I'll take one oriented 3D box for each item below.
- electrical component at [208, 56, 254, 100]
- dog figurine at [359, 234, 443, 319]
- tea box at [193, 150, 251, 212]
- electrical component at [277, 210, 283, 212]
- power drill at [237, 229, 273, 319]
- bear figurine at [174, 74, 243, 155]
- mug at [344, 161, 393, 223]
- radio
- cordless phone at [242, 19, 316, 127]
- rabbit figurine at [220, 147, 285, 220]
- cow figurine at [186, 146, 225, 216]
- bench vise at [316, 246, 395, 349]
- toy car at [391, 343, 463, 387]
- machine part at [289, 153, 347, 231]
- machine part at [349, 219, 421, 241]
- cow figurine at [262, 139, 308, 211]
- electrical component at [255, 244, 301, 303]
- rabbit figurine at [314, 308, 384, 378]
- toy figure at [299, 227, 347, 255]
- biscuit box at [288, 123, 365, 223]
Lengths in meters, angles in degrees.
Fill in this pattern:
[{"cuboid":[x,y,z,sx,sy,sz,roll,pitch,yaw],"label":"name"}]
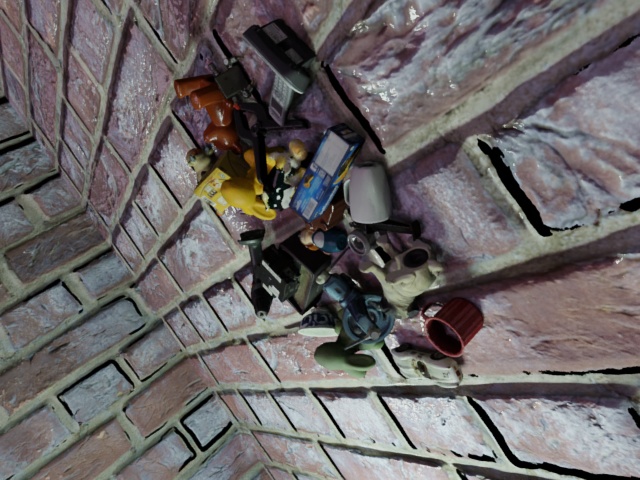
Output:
[{"cuboid":[-0.190,-0.355,1.182,0.102,0.078,0.045,66,172,-9],"label":"electrical component"},{"cuboid":[0.188,0.095,1.089,0.173,0.121,0.190,21,150,48],"label":"dog figurine"},{"cuboid":[-0.243,-0.147,1.373,0.098,0.068,0.170,37,146,-20],"label":"tea box"},{"cuboid":[-0.126,-0.116,1.369,0.063,0.021,0.093,13,129,49],"label":"electrical component"},{"cuboid":[-0.170,0.083,1.497,0.232,0.086,0.207,-96,-9,-71],"label":"power drill"},{"cuboid":[-0.258,-0.289,1.283,0.120,0.132,0.195,40,141,35],"label":"bear figurine"},{"cuboid":[0.089,-0.098,1.042,0.110,0.081,0.107,24,127,50],"label":"mug"},{"cuboid":[-0.052,0.089,1.418,0.131,0.073,0.229,43,147,19],"label":"radio"},{"cuboid":[-0.091,-0.322,1.062,0.147,0.089,0.184,48,153,10],"label":"cordless phone"},{"cuboid":[-0.157,-0.127,1.256,0.122,0.173,0.162,20,131,38],"label":"rabbit figurine"},{"cuboid":[-0.309,-0.176,1.505,0.195,0.085,0.127,52,156,9],"label":"cow figurine"},{"cuboid":[0.087,0.153,1.203,0.223,0.129,0.241,53,-176,-12],"label":"bench vise"},{"cuboid":[0.239,0.286,1.227,0.202,0.056,0.073,-3,117,55],"label":"toy car"},{"cuboid":[-0.016,-0.104,1.196,0.180,0.056,0.179,34,143,31],"label":"machine part"},{"cuboid":[0.133,-0.028,1.056,0.139,0.084,0.039,11,102,38],"label":"machine part"},{"cuboid":[-0.078,-0.133,1.112,0.068,0.098,0.167,47,147,26],"label":"cow figurine"},{"cuboid":[-0.109,0.091,1.372,0.115,0.058,0.134,47,151,17],"label":"electrical component"},{"cuboid":[0.066,0.269,1.338,0.159,0.170,0.121,46,149,15],"label":"rabbit figurine"},{"cuboid":[-0.001,-0.005,1.273,0.155,0.064,0.057,9,158,47],"label":"toy figure"},{"cuboid":[0.011,-0.129,1.062,0.059,0.063,0.202,40,127,13],"label":"biscuit box"}]
